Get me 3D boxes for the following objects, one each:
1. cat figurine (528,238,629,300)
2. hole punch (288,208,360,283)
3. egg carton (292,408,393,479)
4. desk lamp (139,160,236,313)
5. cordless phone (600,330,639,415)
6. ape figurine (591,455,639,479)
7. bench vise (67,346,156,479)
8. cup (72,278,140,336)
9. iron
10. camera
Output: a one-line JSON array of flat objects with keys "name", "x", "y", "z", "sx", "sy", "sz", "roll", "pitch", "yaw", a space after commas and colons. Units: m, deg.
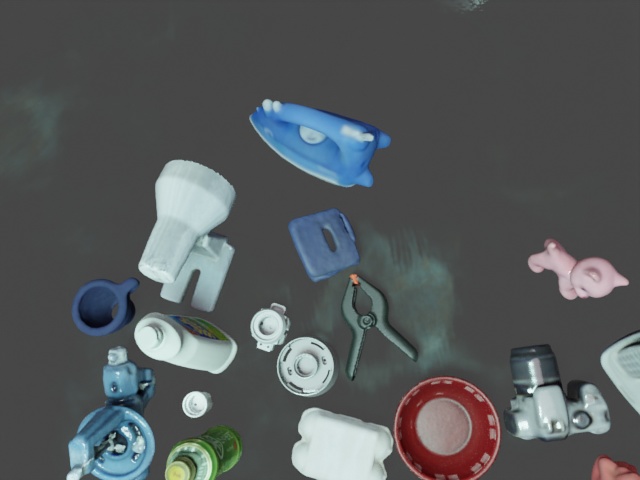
[{"name": "cat figurine", "x": 0.399, "y": 0.045, "z": 0.885, "sx": 0.127, "sy": 0.118, "sz": 0.067, "roll": 40, "pitch": 85, "yaw": 11}, {"name": "hole punch", "x": 0.009, "y": 0.003, "z": 0.944, "sx": 0.101, "sy": 0.091, "sz": 0.108, "roll": -24, "pitch": 78, "yaw": 1}, {"name": "egg carton", "x": 0.034, "y": 0.327, "z": 0.889, "sx": 0.150, "sy": 0.069, "sz": 0.107, "roll": 12, "pitch": 80, "yaw": 8}, {"name": "desk lamp", "x": -0.204, "y": 0.000, "z": 0.902, "sx": 0.117, "sy": 0.213, "sz": 0.203, "roll": 15, "pitch": 81, "yaw": 8}, {"name": "cordless phone", "x": 0.498, "y": 0.198, "z": 0.812, "sx": 0.094, "sy": 0.185, "sz": 0.147, "roll": -38, "pitch": 78, "yaw": -2}, {"name": "ape figurine", "x": 0.440, "y": 0.353, "z": 0.834, "sx": 0.076, "sy": 0.092, "sz": 0.077, "roll": -37, "pitch": 78, "yaw": -2}, {"name": "bench vise", "x": -0.324, "y": 0.272, "z": 0.856, "sx": 0.121, "sy": 0.220, "sz": 0.207, "roll": -23, "pitch": 78, "yaw": 1}, {"name": "cup", "x": -0.338, "y": 0.106, "z": 0.954, "sx": 0.118, "sy": 0.095, "sz": 0.091, "roll": -39, "pitch": 78, "yaw": -3}, {"name": "iron", "x": -0.016, "y": -0.186, "z": 0.957, "sx": 0.258, "sy": 0.141, "sz": 0.119, "roll": 22, "pitch": 82, "yaw": 9}, {"name": "camera", "x": 0.349, "y": 0.226, "z": 0.863, "sx": 0.143, "sy": 0.101, "sz": 0.137, "roll": -8, "pitch": 78, "yaw": 4}]
